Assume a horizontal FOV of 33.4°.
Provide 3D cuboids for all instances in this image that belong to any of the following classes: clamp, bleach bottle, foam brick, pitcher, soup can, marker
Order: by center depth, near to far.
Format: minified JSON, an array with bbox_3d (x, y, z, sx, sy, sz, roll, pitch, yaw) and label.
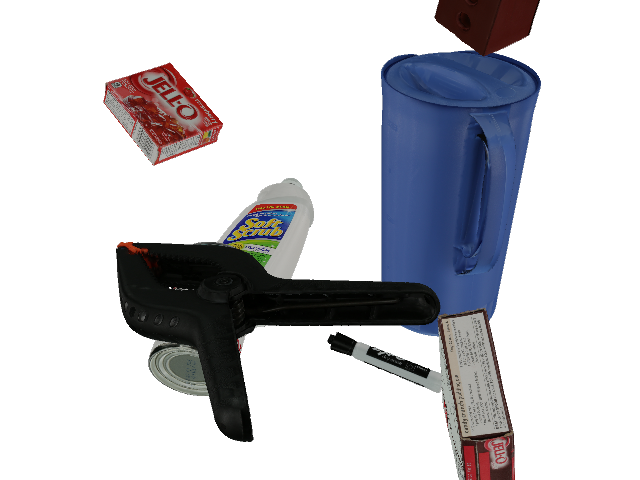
[{"bbox_3d":[-0.045,0.038,0.642,0.164,0.036,0.210,-22,31,-34],"label":"clamp"},{"bbox_3d":[0.121,-0.179,0.745,0.051,0.078,0.053,-31,60,-30],"label":"foam brick"},{"bbox_3d":[-0.090,0.061,0.831,0.068,0.102,0.068,7,-40,6],"label":"soup can"},{"bbox_3d":[0.116,-0.034,0.938,0.145,0.243,0.149,17,34,25],"label":"pitcher"},{"bbox_3d":[0.063,0.119,1.047,0.121,0.020,0.020,21,5,14],"label":"marker"},{"bbox_3d":[-0.071,0.001,1.248,0.103,0.068,0.250,4,34,12],"label":"bleach bottle"}]

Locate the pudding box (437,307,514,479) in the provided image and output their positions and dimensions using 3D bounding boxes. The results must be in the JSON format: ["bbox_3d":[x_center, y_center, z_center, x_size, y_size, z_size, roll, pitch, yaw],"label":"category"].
[{"bbox_3d":[0.107,0.117,0.729,0.039,0.090,0.113,-8,42,1],"label":"pudding box"}]

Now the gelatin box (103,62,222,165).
[{"bbox_3d":[-0.146,-0.119,0.985,0.073,0.089,0.030,-25,-25,-35],"label":"gelatin box"}]
